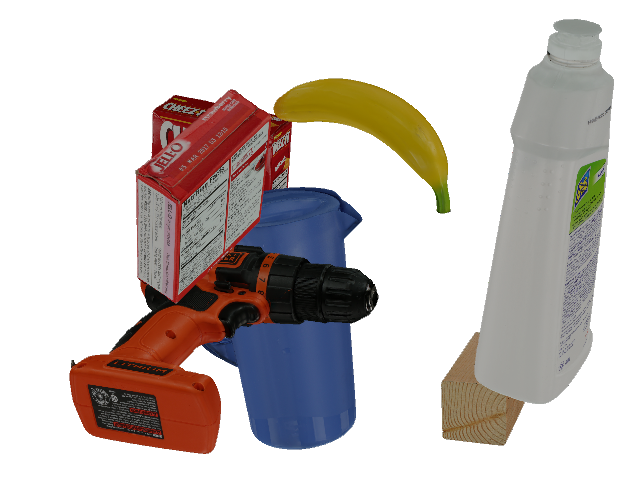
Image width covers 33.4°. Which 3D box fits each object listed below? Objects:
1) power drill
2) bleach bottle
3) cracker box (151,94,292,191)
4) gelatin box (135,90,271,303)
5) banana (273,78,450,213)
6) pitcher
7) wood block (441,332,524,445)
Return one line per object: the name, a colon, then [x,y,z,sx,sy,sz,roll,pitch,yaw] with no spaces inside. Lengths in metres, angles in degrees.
power drill: [-0.069,0.067,0.737,0.185,0.057,0.187,3,28,21]
bleach bottle: [0.152,-0.020,0.691,0.068,0.251,0.102,17,34,25]
cracker box: [-0.128,-0.060,1.347,0.164,0.214,0.072,13,29,15]
gelatin box: [-0.060,-0.022,0.539,0.030,0.073,0.089,32,-35,16]
banana: [0.036,-0.095,0.879,0.198,0.070,0.037,35,23,33]
pitcher: [-0.042,0.076,1.047,0.144,0.243,0.149,-19,20,-34]
wood block: [0.244,0.210,1.544,0.091,0.090,0.205,3,16,20]
